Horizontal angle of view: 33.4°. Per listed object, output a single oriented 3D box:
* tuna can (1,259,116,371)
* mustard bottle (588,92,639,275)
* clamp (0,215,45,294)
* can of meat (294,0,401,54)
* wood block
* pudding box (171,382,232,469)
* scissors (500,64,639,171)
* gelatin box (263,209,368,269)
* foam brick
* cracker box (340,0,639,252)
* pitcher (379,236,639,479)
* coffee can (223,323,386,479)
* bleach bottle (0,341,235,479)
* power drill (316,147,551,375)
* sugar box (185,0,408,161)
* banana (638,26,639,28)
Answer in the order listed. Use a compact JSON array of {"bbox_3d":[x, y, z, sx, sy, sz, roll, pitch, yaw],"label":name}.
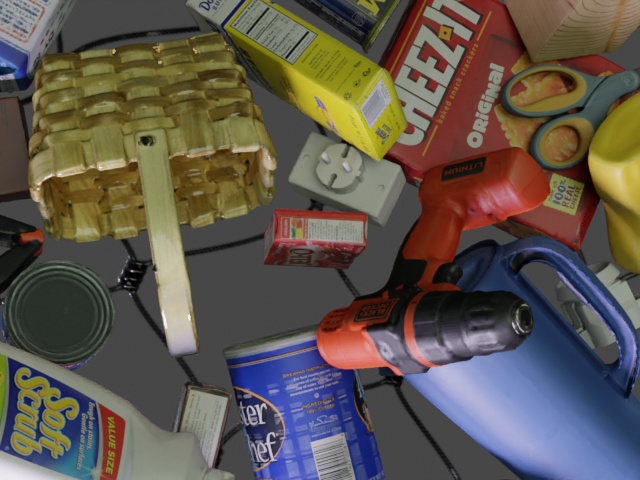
[{"bbox_3d":[-0.206,0.061,0.839,0.086,0.034,0.086,8,68,-20],"label":"tuna can"},{"bbox_3d":[0.276,-0.026,0.885,0.096,0.058,0.191,-47,135,-21],"label":"mustard bottle"},{"bbox_3d":[-0.303,0.009,0.824,0.171,0.039,0.120,-21,79,-30],"label":"clamp"},{"bbox_3d":[0.034,-0.225,0.903,0.084,0.057,0.102,33,80,-3],"label":"can of meat"},{"bbox_3d":[0.190,-0.261,0.876,0.090,0.091,0.206,-11,68,-24],"label":"wood block"},{"bbox_3d":[-0.099,0.169,0.832,0.039,0.090,0.113,12,83,-8],"label":"pudding box"},{"bbox_3d":[0.246,-0.109,0.874,0.201,0.016,0.096,-5,86,-9],"label":"scissors"},{"bbox_3d":[-0.006,0.001,0.861,0.073,0.089,0.030,4,76,-9],"label":"gelatin box"},{"bbox_3d":[-0.256,-0.069,0.845,0.053,0.051,0.078,-9,87,-11],"label":"foam brick"},{"bbox_3d":[0.149,-0.106,0.904,0.213,0.072,0.164,27,81,-6],"label":"cracker box"},{"bbox_3d":[0.180,0.118,0.859,0.243,0.149,0.145,44,70,-7],"label":"pitcher"},{"bbox_3d":[-0.011,0.142,0.842,0.102,0.103,0.140,-14,88,-10],"label":"coffee can"},{"bbox_3d":[-0.181,0.137,0.766,0.251,0.068,0.102,17,59,5],"label":"bleach bottle"},{"bbox_3d":[0.099,0.015,0.772,0.057,0.185,0.187,52,52,-24],"label":"power drill"},{"bbox_3d":[-0.019,-0.137,0.833,0.176,0.093,0.048,32,80,24],"label":"sugar box"},{"bbox_3d":[0.289,-0.278,0.962,0.069,0.037,0.198,8,86,-36],"label":"banana"}]
